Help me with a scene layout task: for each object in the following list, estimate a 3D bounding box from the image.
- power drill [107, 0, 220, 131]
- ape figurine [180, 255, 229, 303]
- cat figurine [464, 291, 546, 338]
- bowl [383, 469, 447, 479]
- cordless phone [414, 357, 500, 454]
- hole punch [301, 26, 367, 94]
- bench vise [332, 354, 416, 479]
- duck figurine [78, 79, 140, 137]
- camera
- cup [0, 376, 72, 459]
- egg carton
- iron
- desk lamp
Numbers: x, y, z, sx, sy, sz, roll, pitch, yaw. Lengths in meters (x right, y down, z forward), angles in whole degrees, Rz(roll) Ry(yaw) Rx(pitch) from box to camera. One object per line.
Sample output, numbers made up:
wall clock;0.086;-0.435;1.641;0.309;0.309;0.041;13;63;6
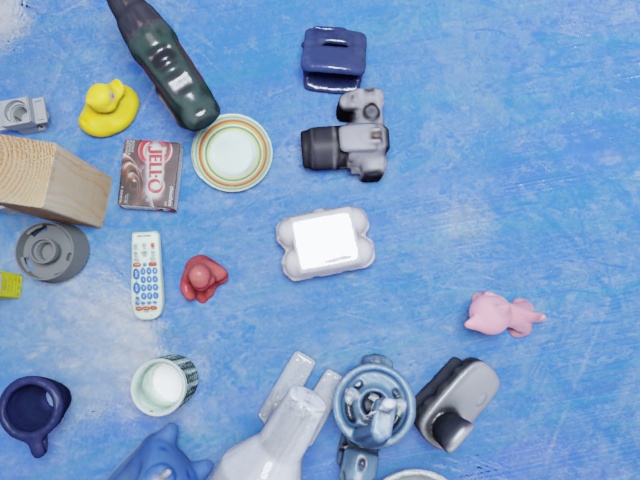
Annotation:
power drill;-0.226;-0.254;0.860;0.075;0.208;0.229;-36;85;-4
ape figurine;-0.183;0.058;0.885;0.078;0.092;0.076;-11;84;-2
cat figurine;0.279;0.115;0.877;0.128;0.117;0.067;6;84;0
bowl;0.137;0.423;0.862;0.167;0.074;0.167;0;84;-1
cordless phone;0.210;0.244;0.827;0.094;0.185;0.148;40;85;3
hole punch;0.021;-0.301;0.929;0.108;0.091;0.101;4;84;-1
bench vise;0.082;0.273;0.804;0.121;0.219;0.207;-5;84;-1
duck figurine;-0.346;-0.216;0.915;0.104;0.086;0.077;-41;86;-5
camera;0.037;-0.166;0.910;0.137;0.101;0.143;-4;84;-1
cup;-0.411;0.258;0.857;0.091;0.095;0.118;-13;84;-2
egg carton;0.008;0.003;0.907;0.150;0.069;0.107;-12;84;-2
iron;-0.283;0.396;0.822;0.118;0.141;0.258;44;85;4
desk lamp;-0.051;0.271;0.804;0.118;0.213;0.203;29;84;2
